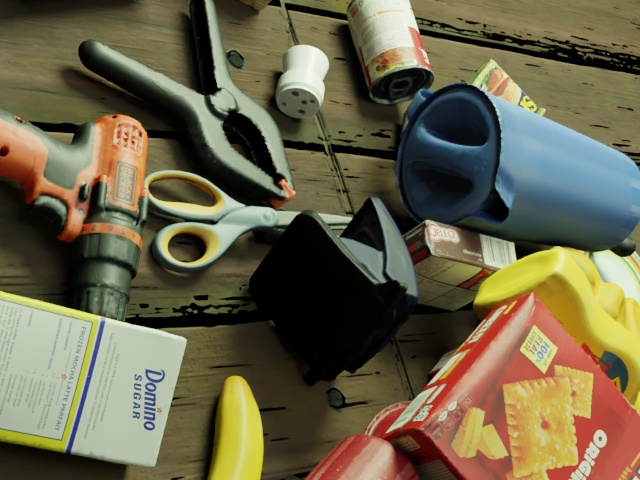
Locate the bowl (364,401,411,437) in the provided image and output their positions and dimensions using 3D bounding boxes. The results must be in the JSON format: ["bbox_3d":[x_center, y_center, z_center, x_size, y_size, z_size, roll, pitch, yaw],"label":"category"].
[{"bbox_3d":[0.109,0.201,0.880,0.161,0.055,0.162,21,52,-29],"label":"bowl"}]

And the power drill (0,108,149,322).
[{"bbox_3d":[-0.211,-0.028,0.753,0.187,0.057,0.184,21,55,-32],"label":"power drill"}]

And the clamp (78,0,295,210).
[{"bbox_3d":[-0.101,-0.111,0.912,0.164,0.036,0.210,-30,86,-46],"label":"clamp"}]

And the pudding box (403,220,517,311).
[{"bbox_3d":[0.109,0.025,0.966,0.113,0.090,0.039,15,57,-34],"label":"pudding box"}]

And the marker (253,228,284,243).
[{"bbox_3d":[-0.006,0.001,0.934,0.120,0.020,0.020,12,57,-35],"label":"marker"}]

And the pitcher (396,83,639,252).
[{"bbox_3d":[0.197,-0.066,1.034,0.242,0.145,0.149,12,78,-38],"label":"pitcher"}]

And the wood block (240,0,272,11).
[{"bbox_3d":[-0.063,-0.343,1.051,0.090,0.091,0.206,23,51,-28],"label":"wood block"}]

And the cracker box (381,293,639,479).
[{"bbox_3d":[0.176,0.175,0.834,0.213,0.072,0.164,48,59,-2],"label":"cracker box"}]

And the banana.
[{"bbox_3d":[-0.078,0.180,0.746,0.069,0.037,0.197,44,44,-10],"label":"banana"}]

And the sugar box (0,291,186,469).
[{"bbox_3d":[-0.181,0.087,0.692,0.176,0.048,0.093,20,79,-33],"label":"sugar box"}]

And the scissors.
[{"bbox_3d":[-0.054,-0.002,0.874,0.201,0.016,0.096,17,60,-19],"label":"scissors"}]

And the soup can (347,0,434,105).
[{"bbox_3d":[0.070,-0.199,1.090,0.068,0.069,0.102,4,61,-39],"label":"soup can"}]

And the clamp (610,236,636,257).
[{"bbox_3d":[0.275,-0.043,1.176,0.171,0.039,0.120,15,34,-24],"label":"clamp"}]

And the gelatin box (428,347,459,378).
[{"bbox_3d":[0.148,0.124,0.936,0.073,0.089,0.030,48,52,-5],"label":"gelatin box"}]

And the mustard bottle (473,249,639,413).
[{"bbox_3d":[0.225,0.099,0.930,0.191,0.096,0.058,48,39,-16],"label":"mustard bottle"}]

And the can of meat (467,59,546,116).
[{"bbox_3d":[0.188,-0.138,1.161,0.084,0.058,0.102,45,43,-5],"label":"can of meat"}]

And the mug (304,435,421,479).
[{"bbox_3d":[0.027,0.208,0.791,0.081,0.093,0.117,-39,123,-51],"label":"mug"}]
